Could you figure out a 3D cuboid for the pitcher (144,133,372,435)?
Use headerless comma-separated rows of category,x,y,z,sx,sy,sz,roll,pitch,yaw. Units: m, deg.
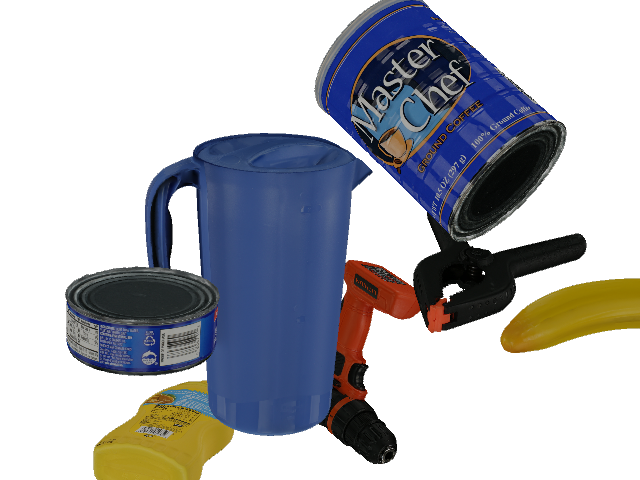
pitcher,-0.051,0.037,0.897,0.149,0.243,0.144,10,20,23

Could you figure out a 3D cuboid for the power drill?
power drill,0.048,0.130,1.178,0.057,0.188,0.185,13,16,-41

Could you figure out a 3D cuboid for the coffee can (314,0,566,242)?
coffee can,0.079,-0.083,0.718,0.140,0.103,0.102,47,23,24

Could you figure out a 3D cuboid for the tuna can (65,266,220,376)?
tuna can,-0.100,0.045,0.604,0.086,0.034,0.086,4,18,-1

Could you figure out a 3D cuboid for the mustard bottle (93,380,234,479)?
mustard bottle,-0.137,0.184,1.043,0.096,0.058,0.191,7,18,15

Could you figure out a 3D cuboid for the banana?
banana,0.225,0.056,0.777,0.197,0.037,0.069,2,35,-3

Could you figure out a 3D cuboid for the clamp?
clamp,0.139,0.022,1.015,0.165,0.036,0.209,18,34,29
